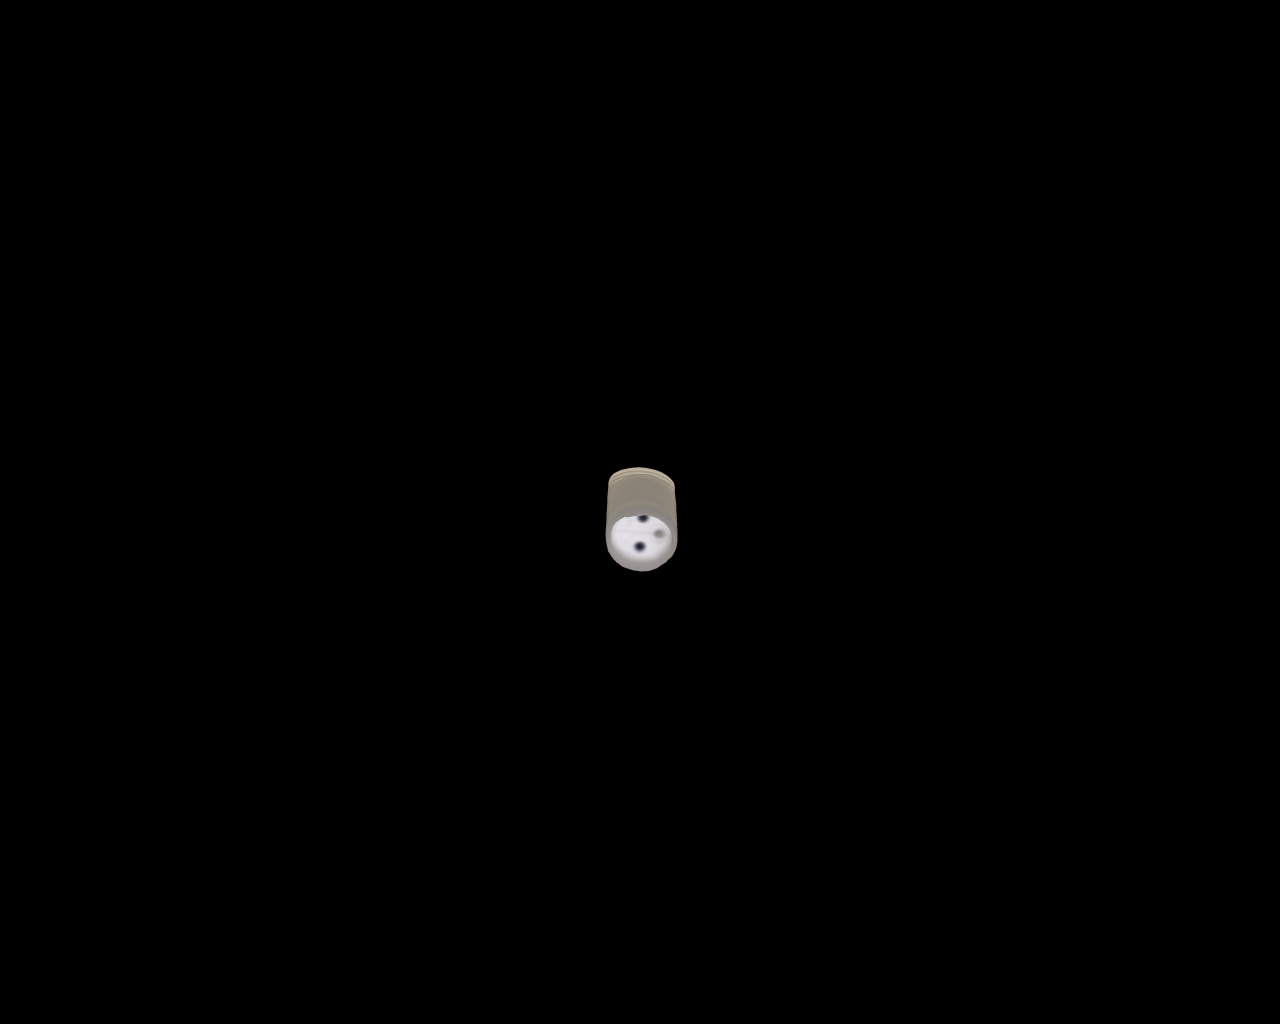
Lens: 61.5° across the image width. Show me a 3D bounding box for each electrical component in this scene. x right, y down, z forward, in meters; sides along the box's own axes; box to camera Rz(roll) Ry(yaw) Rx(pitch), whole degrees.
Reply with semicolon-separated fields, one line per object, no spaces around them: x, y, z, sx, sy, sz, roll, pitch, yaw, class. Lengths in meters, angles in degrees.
0.001;-0.003;0.650;0.043;0.043;0.081;0;32;0;electrical component
